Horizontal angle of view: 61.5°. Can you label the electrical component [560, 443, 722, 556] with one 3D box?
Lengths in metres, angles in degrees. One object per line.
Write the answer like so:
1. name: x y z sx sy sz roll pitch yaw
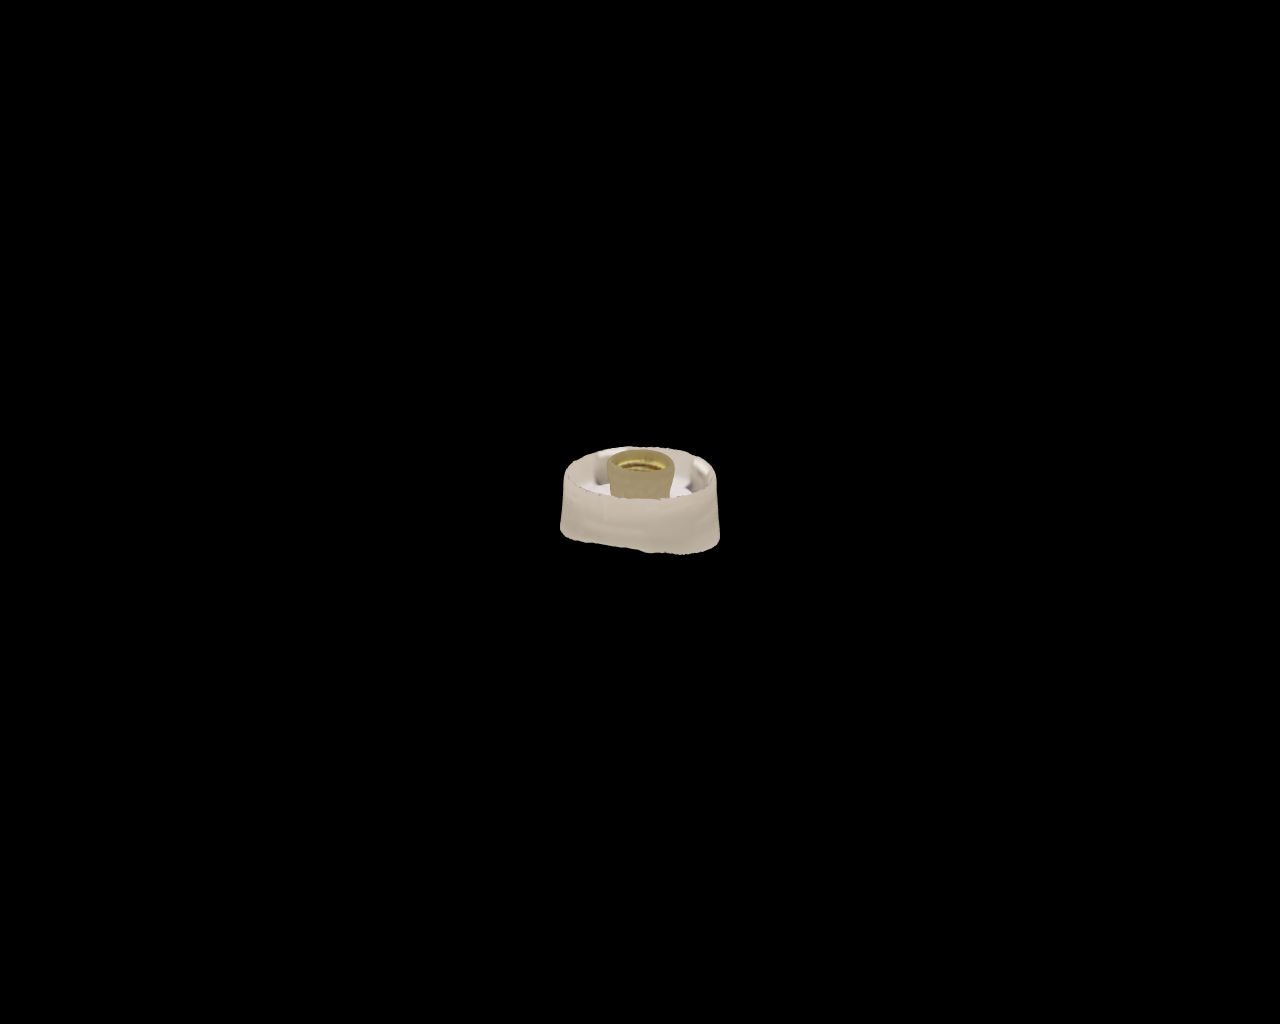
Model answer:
1. electrical component: 0.001 -0.003 0.650 0.099 0.064 0.099 0 23 0
